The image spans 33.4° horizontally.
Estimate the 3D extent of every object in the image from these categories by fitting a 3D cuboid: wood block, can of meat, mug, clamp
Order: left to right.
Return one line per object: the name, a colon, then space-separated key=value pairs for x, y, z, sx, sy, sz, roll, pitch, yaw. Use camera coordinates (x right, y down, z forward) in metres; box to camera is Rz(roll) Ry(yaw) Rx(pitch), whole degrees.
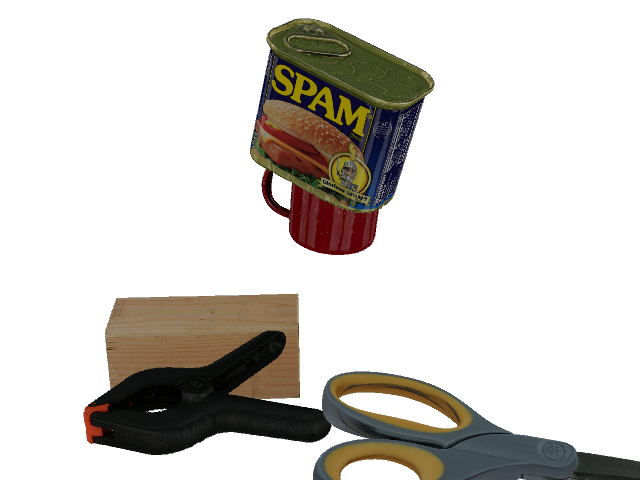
clamp: x=-0.085 y=0.111 z=0.781 sx=0.171 sy=0.039 sz=0.120 roll=-3 pitch=25 yaw=-10
wood block: x=-0.127 y=0.119 z=1.186 sx=0.206 sy=0.091 sz=0.090 roll=-1 pitch=23 yaw=-1
mug: x=0.002 y=-0.041 z=0.983 sx=0.117 sy=0.081 sz=0.093 roll=10 pitch=27 yaw=8
can of meat: x=0.009 y=-0.075 z=0.655 sx=0.102 sy=0.084 sz=0.057 roll=30 pitch=38 yaw=20

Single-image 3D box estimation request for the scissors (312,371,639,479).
scissors: x=0.085 y=0.102 z=0.449 sx=0.202 sy=0.016 sz=0.096 roll=16 pitch=33 yaw=23
